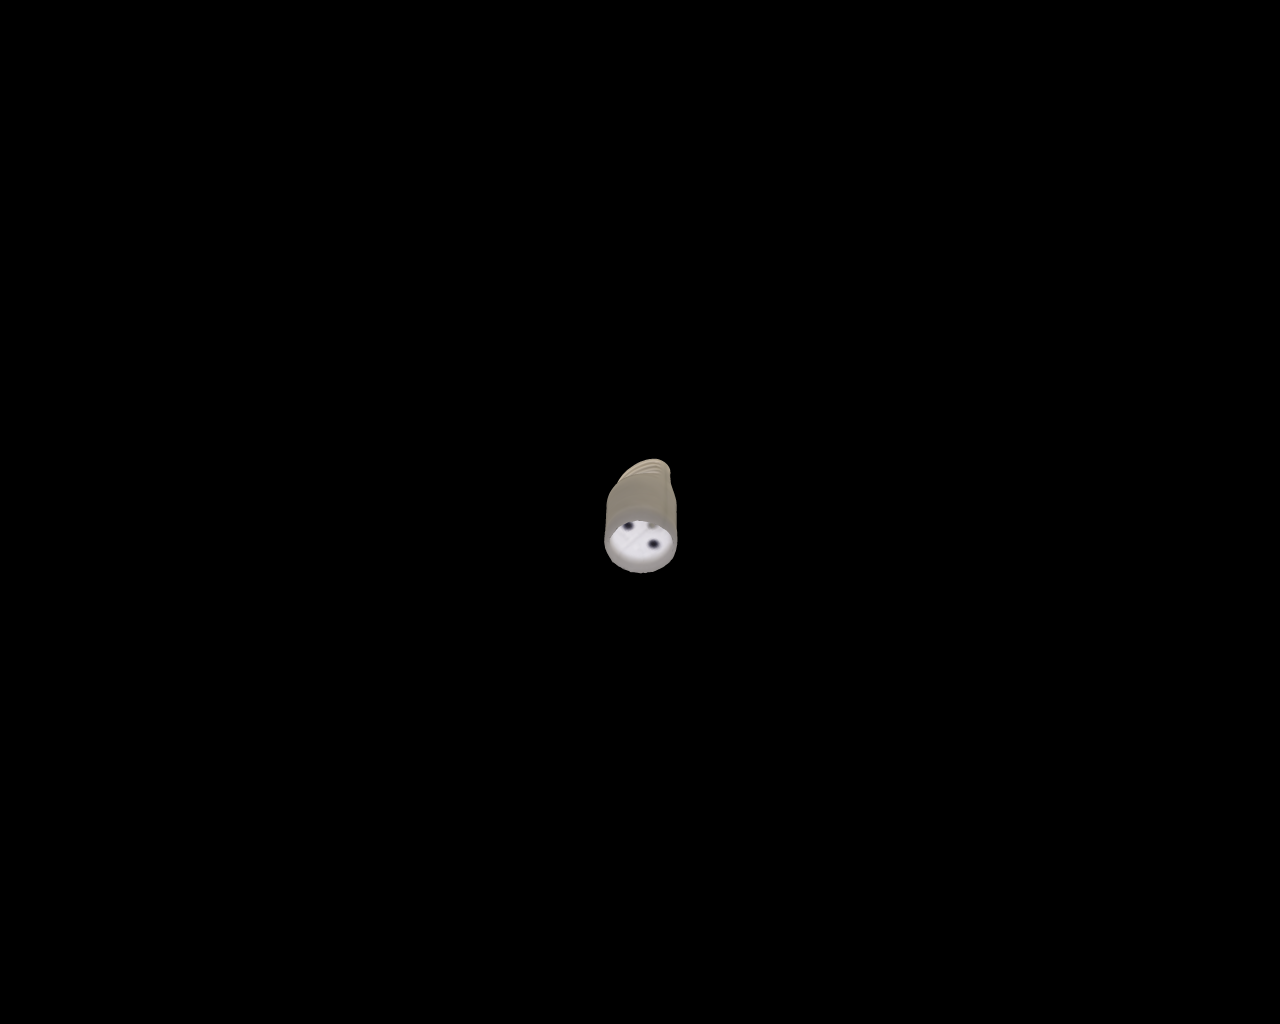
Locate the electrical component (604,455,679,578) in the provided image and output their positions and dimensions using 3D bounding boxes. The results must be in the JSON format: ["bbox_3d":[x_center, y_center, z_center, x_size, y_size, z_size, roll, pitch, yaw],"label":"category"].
[{"bbox_3d":[0.001,-0.003,0.650,0.043,0.043,0.081,0,36,0],"label":"electrical component"}]
